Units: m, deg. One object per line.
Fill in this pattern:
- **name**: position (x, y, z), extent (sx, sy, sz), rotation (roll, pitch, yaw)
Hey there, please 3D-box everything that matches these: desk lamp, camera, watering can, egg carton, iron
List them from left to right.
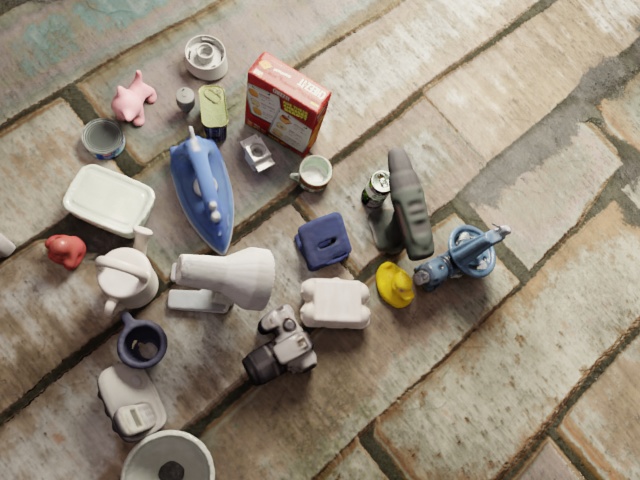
- **watering can**: position (-0.369, 0.058, 1.089), extent (0.101, 0.194, 0.173), rotation (-1, 74, -10)
- **iron**: position (-0.235, -0.104, 1.188), extent (0.119, 0.141, 0.258), rotation (-17, 77, -14)
- **desk lamp**: position (-0.195, 0.080, 1.102), extent (0.203, 0.213, 0.118), rotation (4, 73, -8)
- **camera**: position (-0.090, 0.217, 1.140), extent (0.137, 0.100, 0.143), rotation (-27, 80, -16)
- **egg carton**: position (0.032, 0.133, 1.202), extent (0.150, 0.069, 0.107), rotation (3, 73, -9)

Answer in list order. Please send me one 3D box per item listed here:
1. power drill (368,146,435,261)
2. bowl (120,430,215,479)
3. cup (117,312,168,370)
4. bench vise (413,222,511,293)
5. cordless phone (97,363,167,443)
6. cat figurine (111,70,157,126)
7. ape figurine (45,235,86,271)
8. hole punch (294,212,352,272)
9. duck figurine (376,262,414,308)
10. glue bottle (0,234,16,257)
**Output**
- **power drill**: position (0.167, -0.057, 1.209), extent (0.076, 0.208, 0.229), rotation (-15, 77, -13)
- **bowl**: position (-0.277, 0.437, 1.056), extent (0.167, 0.074, 0.167), rotation (3, 73, -9)
- **cup**: position (-0.345, 0.195, 1.105), extent (0.092, 0.095, 0.117), rotation (-32, 81, -17)
- **bench vise**: position (0.303, 0.043, 1.197), extent (0.121, 0.219, 0.208), rotation (44, 72, 5)
- **cordless phone**: position (-0.347, 0.290, 1.029), extent (0.094, 0.185, 0.147), rotation (-30, 80, -16)
- **cat figurine**: position (-0.406, -0.304, 1.230), extent (0.067, 0.117, 0.128), rotation (18, 72, -4)
- **ape figurine**: position (-0.506, 0.019, 1.130), extent (0.076, 0.092, 0.078), rotation (-23, 78, -15)
- **hole punch**: position (0.011, 0.004, 1.225), extent (0.109, 0.091, 0.101), rotation (-23, 79, -15)
- **duck figurine**: position (0.168, 0.091, 1.230), extent (0.077, 0.086, 0.104), rotation (-25, 79, -16)
- **glue bottle**: position (-0.636, -0.018, 1.076), extent (0.078, 0.173, 0.037), rotation (32, 71, 1)
